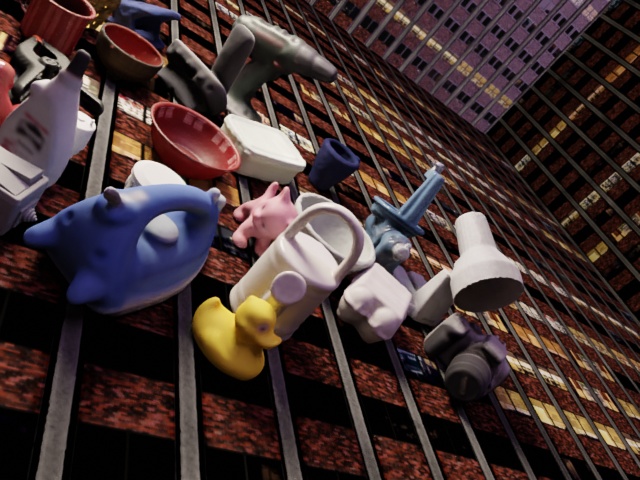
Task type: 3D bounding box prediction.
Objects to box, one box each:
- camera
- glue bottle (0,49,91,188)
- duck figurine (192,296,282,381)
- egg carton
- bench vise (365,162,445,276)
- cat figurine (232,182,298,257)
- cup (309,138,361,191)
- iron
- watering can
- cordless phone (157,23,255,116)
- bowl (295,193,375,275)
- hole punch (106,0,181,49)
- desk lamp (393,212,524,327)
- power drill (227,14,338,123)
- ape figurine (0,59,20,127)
[{"bbox_3d":[0.250,0.201,0.964,0.143,0.100,0.137,47,26,10],"label":"camera"},{"bbox_3d":[-0.297,-0.139,0.633,0.078,0.173,0.037,40,25,-5],"label":"glue bottle"},{"bbox_3d":[-0.089,0.099,0.657,0.104,0.086,0.078,45,25,7],"label":"duck figurine"},{"bbox_3d":[0.090,0.102,0.929,0.107,0.069,0.150,42,25,1],"label":"egg carton"},{"bbox_3d":[0.172,-0.036,1.088,0.122,0.219,0.207,25,30,-32],"label":"bench vise"},{"bbox_3d":[-0.074,-0.038,0.858,0.067,0.117,0.127,28,28,-27],"label":"cat figurine"},{"bbox_3d":[0.028,-0.151,1.209,0.118,0.095,0.091,1,47,-54],"label":"cup"},{"bbox_3d":[-0.178,-0.014,0.643,0.118,0.141,0.259,48,26,13],"label":"iron"},{"bbox_3d":[-0.022,0.039,0.722,0.101,0.193,0.172,31,27,-21],"label":"watering can"},{"bbox_3d":[-0.204,-0.341,1.069,0.147,0.185,0.094,46,25,8],"label":"cordless phone"},{"bbox_3d":[0.009,0.003,0.962,0.168,0.074,0.167,33,27,-19],"label":"bowl"},{"bbox_3d":[-0.349,-0.444,1.135,0.101,0.091,0.109,44,25,3],"label":"hole punch"},{"bbox_3d":[0.243,0.063,1.040,0.118,0.213,0.203,24,31,-34],"label":"desk lamp"},{"bbox_3d":[-0.105,-0.338,1.180,0.230,0.208,0.076,40,25,-4],"label":"power drill"},{"bbox_3d":[-0.377,-0.167,0.657,0.078,0.092,0.076,37,26,-11],"label":"ape figurine"}]
